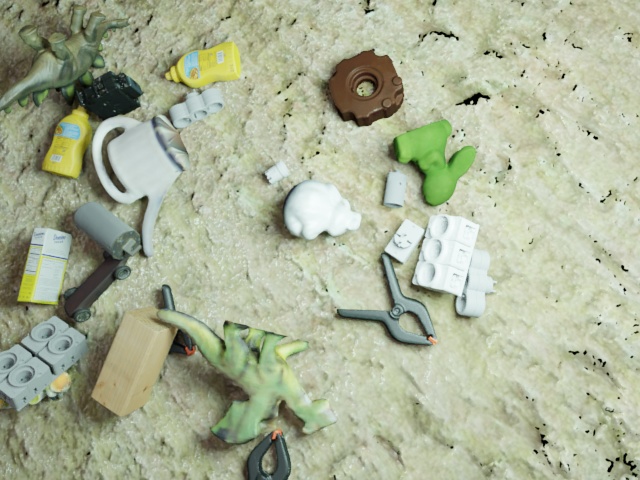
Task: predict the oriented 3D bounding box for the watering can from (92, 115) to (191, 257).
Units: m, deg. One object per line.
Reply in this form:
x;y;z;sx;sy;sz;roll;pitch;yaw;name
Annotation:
-0.410;-0.154;1.239;0.224;0.104;0.349;-28;86;6;watering can

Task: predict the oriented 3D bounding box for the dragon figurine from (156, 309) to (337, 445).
-0.161;0.294;1.054;0.410;0.121;0.245;11;80;5;dragon figurine

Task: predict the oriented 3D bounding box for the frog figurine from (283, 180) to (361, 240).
0.003;-0.056;1.118;0.160;0.120;0.139;24;65;27;frog figurine
